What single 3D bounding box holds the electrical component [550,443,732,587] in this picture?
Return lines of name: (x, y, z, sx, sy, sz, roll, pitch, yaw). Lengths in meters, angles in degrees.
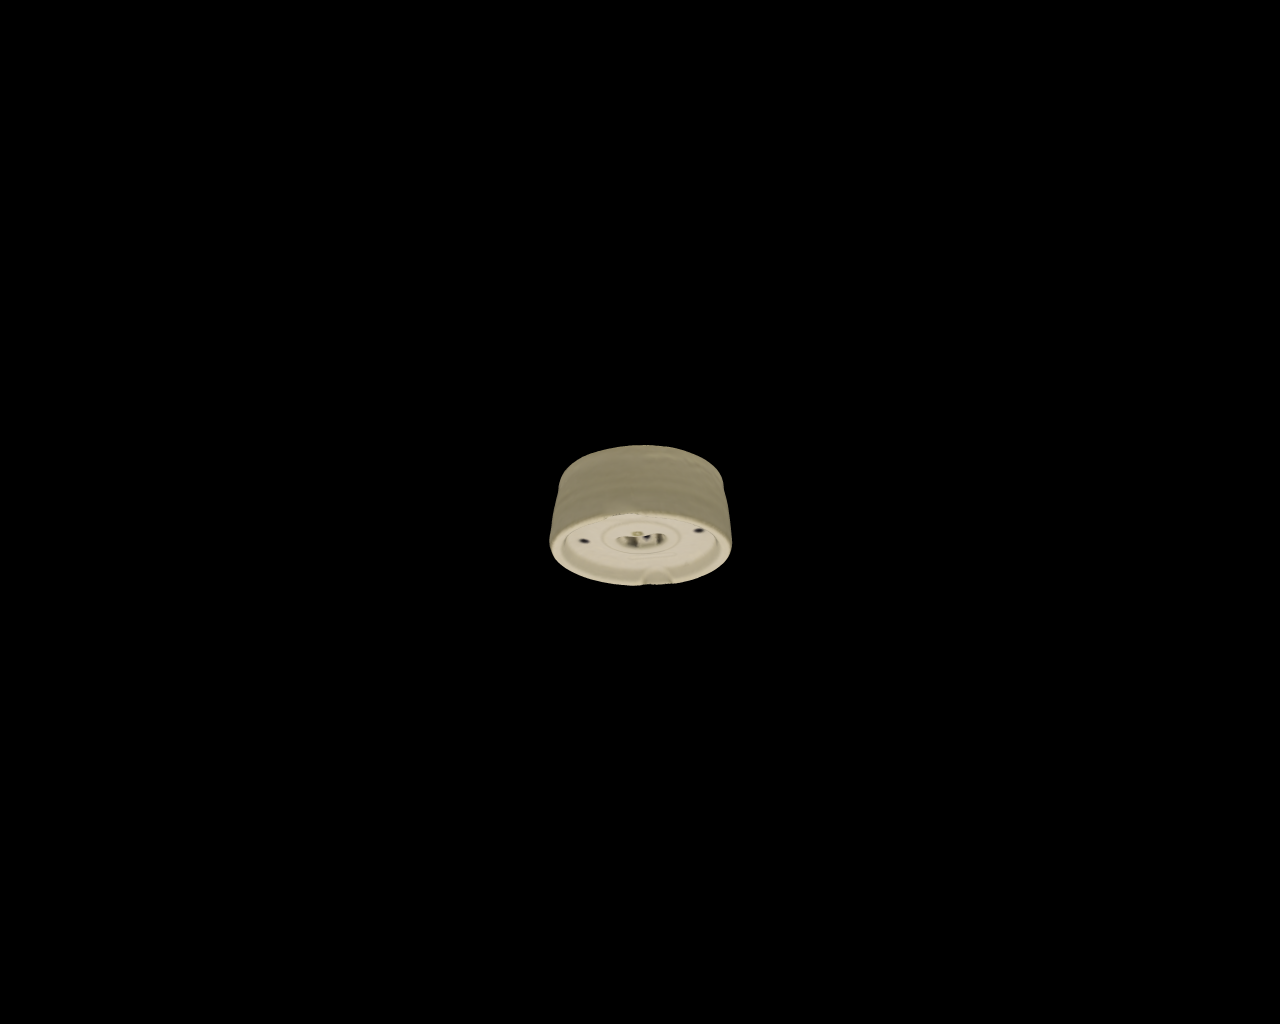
electrical component: (0.001, -0.003, 0.650, 0.108, 0.060, 0.108, 0, -26, 0)
